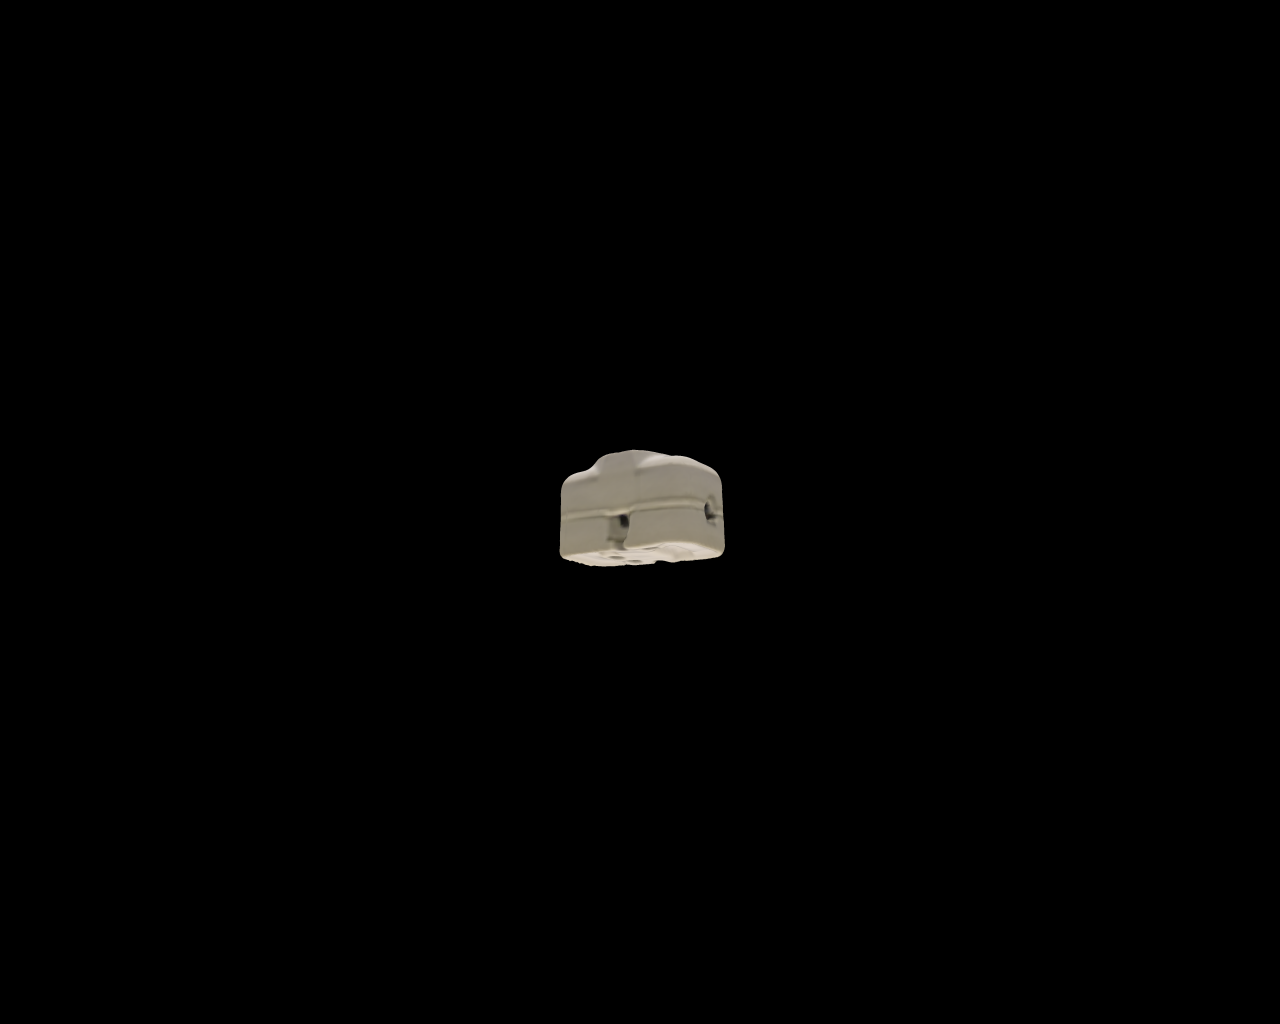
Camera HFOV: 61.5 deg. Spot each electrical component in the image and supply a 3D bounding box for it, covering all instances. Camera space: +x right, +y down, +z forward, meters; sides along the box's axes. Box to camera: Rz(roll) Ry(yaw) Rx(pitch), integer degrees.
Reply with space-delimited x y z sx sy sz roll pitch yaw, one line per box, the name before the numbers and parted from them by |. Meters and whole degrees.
electrical component | 0.001 -0.003 0.650 0.095 0.059 0.054 -7 -15 30
